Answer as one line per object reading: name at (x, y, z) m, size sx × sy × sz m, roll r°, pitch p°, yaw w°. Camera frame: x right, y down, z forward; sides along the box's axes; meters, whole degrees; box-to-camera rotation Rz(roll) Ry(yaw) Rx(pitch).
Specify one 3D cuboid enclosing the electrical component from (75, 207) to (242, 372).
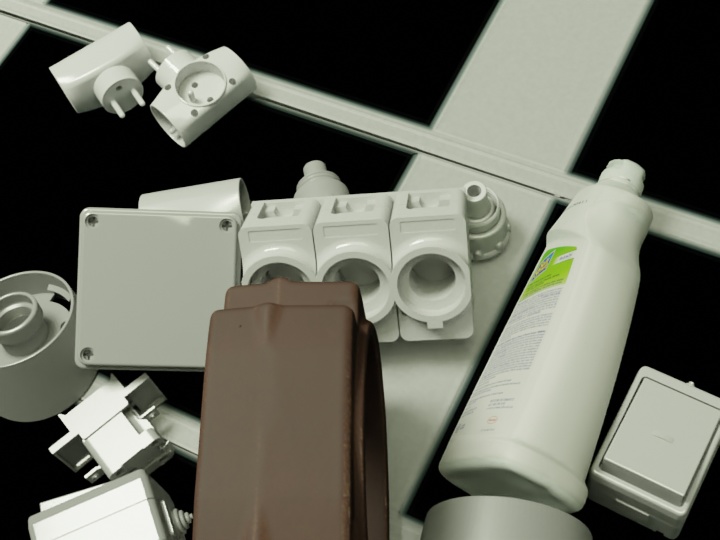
electrical component at (-0.137, 0.014, 0.744) m, size 0.109 × 0.056 × 0.108 m, roll 2°, pitch 88°, yaw -4°

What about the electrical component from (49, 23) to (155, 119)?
electrical component at (-0.204, -0.156, 0.888) m, size 0.077 × 0.043 × 0.079 m, roll -33°, pitch 62°, yaw -9°

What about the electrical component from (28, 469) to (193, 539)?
electrical component at (-0.155, 0.169, 0.691) m, size 0.096 × 0.061 × 0.061 m, roll -23°, pitch 60°, yaw -4°

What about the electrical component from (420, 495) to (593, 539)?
electrical component at (0.085, 0.168, 0.629) m, size 0.108 × 0.108 × 0.060 m, roll 4°, pitch 56°, yaw 12°

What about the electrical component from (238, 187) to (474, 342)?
electrical component at (0.000, 0.000, 0.732) m, size 0.150 × 0.089 × 0.061 m, roll -3°, pitch 24°, yaw 8°

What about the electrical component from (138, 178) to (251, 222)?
electrical component at (-0.121, -0.026, 0.803) m, size 0.077 × 0.044 × 0.079 m, roll -9°, pitch 61°, yaw 5°

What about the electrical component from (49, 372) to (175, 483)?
electrical component at (-0.164, 0.113, 0.735) m, size 0.081 × 0.042 × 0.064 m, roll -40°, pitch 64°, yaw -12°

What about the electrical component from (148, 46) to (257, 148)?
electrical component at (-0.138, -0.151, 0.870) m, size 0.077 × 0.044 × 0.079 m, roll -42°, pitch 74°, yaw -14°

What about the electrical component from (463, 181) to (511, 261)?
electrical component at (0.083, -0.040, 0.765) m, size 0.048 × 0.062 × 0.048 m, roll -4°, pitch 61°, yaw 7°

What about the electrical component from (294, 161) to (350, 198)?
electrical component at (-0.029, -0.054, 0.803) m, size 0.048 × 0.048 × 0.062 m, roll -15°, pitch 54°, yaw 1°

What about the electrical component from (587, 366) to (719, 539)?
electrical component at (0.189, 0.106, 0.669) m, size 0.062 × 0.061 × 0.096 m, roll 24°, pitch 68°, yaw 21°

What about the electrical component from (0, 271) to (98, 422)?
electrical component at (-0.242, 0.052, 0.783) m, size 0.099 × 0.064 × 0.099 m, roll -7°, pitch 47°, yaw 8°
